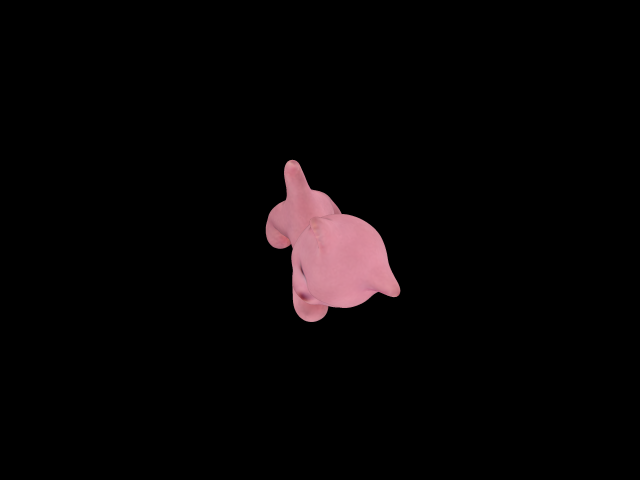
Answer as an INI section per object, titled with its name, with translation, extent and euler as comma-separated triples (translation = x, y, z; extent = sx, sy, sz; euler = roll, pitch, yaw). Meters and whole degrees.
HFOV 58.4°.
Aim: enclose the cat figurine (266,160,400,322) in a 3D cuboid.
[cat figurine]
translation = 0.004, 0.001, 0.400
extent = 0.067, 0.118, 0.127
euler = -21, 65, -10
